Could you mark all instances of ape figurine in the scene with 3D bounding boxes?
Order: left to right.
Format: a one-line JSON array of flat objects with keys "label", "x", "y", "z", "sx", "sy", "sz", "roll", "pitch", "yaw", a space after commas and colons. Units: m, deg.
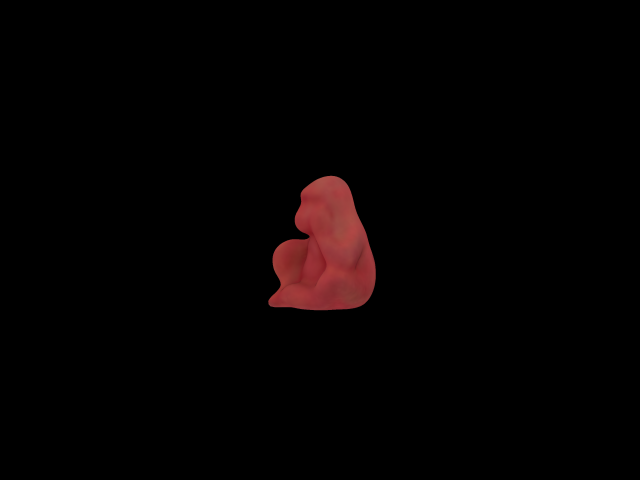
[{"label": "ape figurine", "x": 0.004, "y": 0.001, "z": 0.400, "sx": 0.076, "sy": 0.092, "sz": 0.077, "roll": -1, "pitch": 4, "yaw": -19}]
